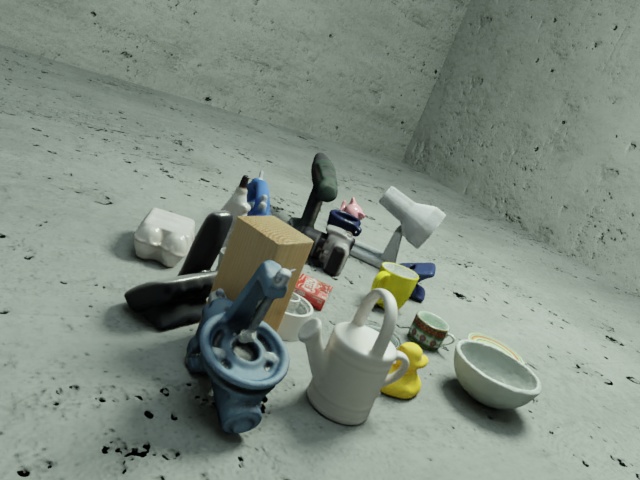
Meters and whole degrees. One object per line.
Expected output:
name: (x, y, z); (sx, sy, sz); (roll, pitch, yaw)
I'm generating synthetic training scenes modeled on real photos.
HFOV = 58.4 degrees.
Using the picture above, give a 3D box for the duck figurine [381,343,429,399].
duck figurine: (0.136, 0.211, 0.960); (0.105, 0.086, 0.077); (13, 19, -28)

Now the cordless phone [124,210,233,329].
cordless phone: (-0.211, 0.035, 0.896); (0.094, 0.185, 0.148); (29, 18, 23)

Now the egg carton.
egg carton: (-0.299, -0.007, 1.113); (0.107, 0.069, 0.150); (18, 17, -13)

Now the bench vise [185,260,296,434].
bench vise: (-0.111, 0.106, 0.742); (0.122, 0.220, 0.206); (3, 25, -47)

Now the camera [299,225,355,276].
camera: (0.013, 0.005, 1.413); (0.137, 0.101, 0.143); (23, 17, 3)

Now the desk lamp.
desk lamp: (0.208, -0.024, 1.552); (0.203, 0.213, 0.118); (24, 17, 7)

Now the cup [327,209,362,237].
cup: (0.063, -0.019, 1.557); (0.092, 0.095, 0.117); (6, 23, -43)

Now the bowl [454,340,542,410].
bowl: (0.313, 0.259, 1.054); (0.167, 0.075, 0.167); (20, 17, -6)

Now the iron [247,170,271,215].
iron: (-0.153, -0.073, 1.374); (0.119, 0.141, 0.258); (17, 18, -17)

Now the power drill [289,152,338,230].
power drill: (-0.014, -0.124, 1.590); (0.076, 0.208, 0.229); (16, 18, -18)

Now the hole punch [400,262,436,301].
hole punch: (0.233, 0.090, 1.444); (0.101, 0.091, 0.109); (23, 17, 5)

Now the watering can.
watering can: (0.053, 0.160, 0.828); (0.173, 0.194, 0.100); (7, 22, -41)

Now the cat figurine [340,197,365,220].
cat figurine: (0.085, -0.077, 1.725); (0.067, 0.118, 0.127); (15, 18, -23)

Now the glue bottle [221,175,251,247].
glue bottle: (-0.185, -0.059, 1.238); (0.078, 0.173, 0.037); (24, 17, 7)
